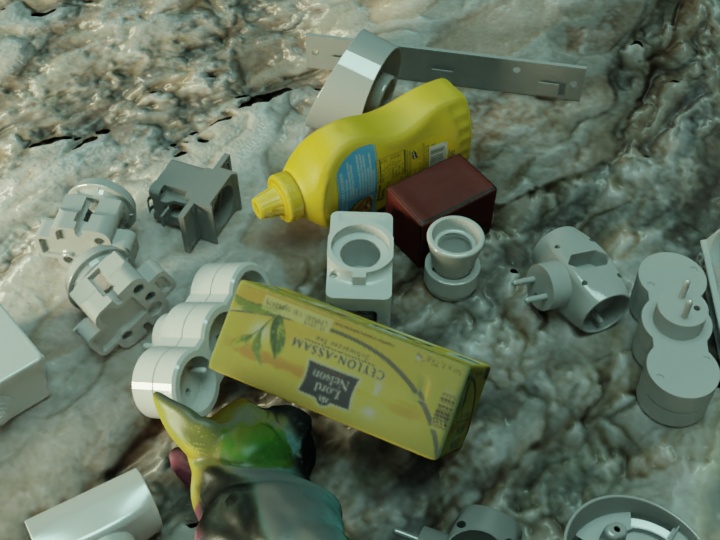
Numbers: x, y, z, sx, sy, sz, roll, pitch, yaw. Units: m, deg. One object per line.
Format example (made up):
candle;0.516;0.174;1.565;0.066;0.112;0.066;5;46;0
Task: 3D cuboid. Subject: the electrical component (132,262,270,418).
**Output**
electrical component;-0.128;0.050;0.795;0.074;0.052;0.138;-1;43;32

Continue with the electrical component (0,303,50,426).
electrical component;-0.283;0.072;0.772;0.100;0.048;0.100;-32;57;-26

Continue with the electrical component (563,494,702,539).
electrical component;0.171;0.191;0.666;0.099;0.064;0.099;0;49;0

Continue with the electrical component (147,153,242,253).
electrical component;-0.138;-0.060;0.896;0.064;0.042;0.081;18;50;15

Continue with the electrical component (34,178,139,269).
electrical component;-0.213;-0.036;0.864;0.078;0.058;0.057;7;52;5

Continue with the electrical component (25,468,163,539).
electrical component;-0.163;0.176;0.687;0.077;0.043;0.079;-24;54;-20

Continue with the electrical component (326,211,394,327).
electrical component;0.000;0.000;0.836;0.050;0.055;0.089;2;49;1

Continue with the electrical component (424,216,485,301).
electrical component;0.073;-0.008;0.845;0.045;0.055;0.045;0;49;0

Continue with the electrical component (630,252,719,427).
electrical component;0.234;0.038;0.795;0.052;0.073;0.138;5;49;3

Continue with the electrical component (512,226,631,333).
electrical component;0.156;0.010;0.834;0.079;0.043;0.077;-11;49;-24

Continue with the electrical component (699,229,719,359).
electrical component;0.306;0.022;0.813;0.063;0.078;0.121;23;45;-20

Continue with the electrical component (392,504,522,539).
electrical component;0.054;0.186;0.681;0.079;0.044;0.077;18;51;14

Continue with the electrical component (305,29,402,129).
electrical component;-0.005;-0.164;0.956;0.064;0.099;0.099;24;52;10

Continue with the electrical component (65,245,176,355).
electrical component;-0.187;0.017;0.815;0.078;0.058;0.057;-45;56;-7
